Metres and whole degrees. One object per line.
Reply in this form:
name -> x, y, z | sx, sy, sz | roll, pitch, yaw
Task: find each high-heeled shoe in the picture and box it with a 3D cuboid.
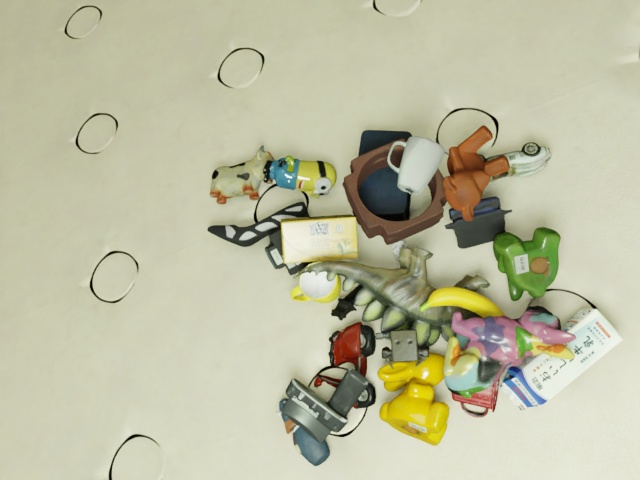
high-heeled shoe -> -0.156, -0.051, 1.348 | 0.249, 0.086, 0.145 | 15, 79, 13

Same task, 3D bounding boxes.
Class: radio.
radio -> 0.156, -0.151, 1.298 | 0.131, 0.073, 0.229 | 2, 72, 17

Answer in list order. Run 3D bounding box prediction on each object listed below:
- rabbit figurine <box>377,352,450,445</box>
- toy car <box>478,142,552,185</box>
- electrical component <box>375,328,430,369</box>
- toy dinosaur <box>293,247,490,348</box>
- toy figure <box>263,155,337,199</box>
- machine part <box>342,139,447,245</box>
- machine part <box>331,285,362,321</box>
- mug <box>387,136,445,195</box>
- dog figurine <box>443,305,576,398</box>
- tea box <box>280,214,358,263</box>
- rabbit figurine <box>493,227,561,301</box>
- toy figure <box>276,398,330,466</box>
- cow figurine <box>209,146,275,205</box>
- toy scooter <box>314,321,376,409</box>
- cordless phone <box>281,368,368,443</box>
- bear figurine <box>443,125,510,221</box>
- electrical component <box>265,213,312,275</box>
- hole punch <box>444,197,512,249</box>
rabbit figurine -> 0.201, 0.307, 1.098 | 0.163, 0.121, 0.173 | 11, 59, 31
toy car -> 0.420, -0.167, 1.220 | 0.202, 0.073, 0.056 | -11, 63, 13
electrical component -> 0.166, 0.216, 1.072 | 0.102, 0.045, 0.078 | -11, 79, 11
toy dinosaur -> 0.184, 0.113, 1.135 | 0.472, 0.105, 0.198 | 23, 81, 7
toy figure -> -0.048, -0.164, 1.336 | 0.180, 0.082, 0.089 | 12, 81, -2
machine part -> 0.167, -0.106, 1.189 | 0.201, 0.087, 0.201 | -24, 69, -4
machine part -> 0.082, 0.124, 1.211 | 0.139, 0.084, 0.039 | -45, 95, -10
mug -> 0.192, -0.154, 1.115 | 0.110, 0.081, 0.107 | 21, 82, 0
dog figurine -> 0.348, 0.204, 0.983 | 0.219, 0.108, 0.191 | 0, 49, 26
tea box -> -0.003, -0.004, 1.217 | 0.170, 0.068, 0.098 | -5, 99, -3
rabbit figurine -> 0.420, 0.040, 1.107 | 0.121, 0.170, 0.159 | -22, 104, 3
toy figure -> -0.040, 0.406, 1.148 | 0.155, 0.064, 0.057 | 47, 126, 31
cow figurine -> -0.192, -0.170, 1.411 | 0.195, 0.085, 0.127 | -8, 74, 15
toy scooter -> 0.052, 0.269, 1.165 | 0.135, 0.075, 0.184 | -4, 73, 18
cordless phone -> 0.010, 0.308, 1.096 | 0.147, 0.089, 0.184 | 35, 126, 13
bear figurine -> 0.316, -0.136, 1.100 | 0.132, 0.196, 0.120 | -30, 106, 24
electrical component -> -0.062, 0.015, 1.279 | 0.134, 0.058, 0.114 | -26, 98, 1
hole punch -> 0.342, -0.053, 1.182 | 0.142, 0.115, 0.092 | -13, 58, 12
